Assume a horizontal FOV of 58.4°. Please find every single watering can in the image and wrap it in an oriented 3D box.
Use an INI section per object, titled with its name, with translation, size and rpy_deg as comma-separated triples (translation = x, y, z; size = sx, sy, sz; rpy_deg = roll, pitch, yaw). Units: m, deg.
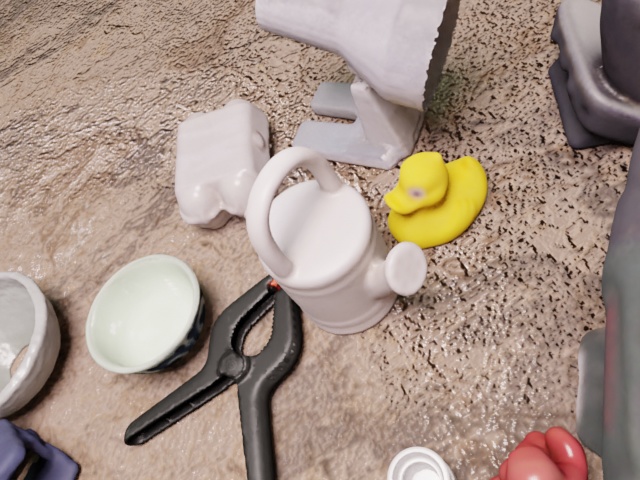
[watering can]
translation = 0.005, 0.000, 0.471
size = 0.172, 0.194, 0.101
rpy_deg = 0, 62, 21

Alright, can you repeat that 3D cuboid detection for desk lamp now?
[desk lamp]
translation = 0.041, -0.162, 0.538
size = 0.202, 0.214, 0.118
rpy_deg = 12, 67, 26

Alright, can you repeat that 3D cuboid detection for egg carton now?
[egg carton]
translation = -0.105, -0.086, 0.638
size = 0.107, 0.070, 0.150
rpy_deg = -15, 58, 13

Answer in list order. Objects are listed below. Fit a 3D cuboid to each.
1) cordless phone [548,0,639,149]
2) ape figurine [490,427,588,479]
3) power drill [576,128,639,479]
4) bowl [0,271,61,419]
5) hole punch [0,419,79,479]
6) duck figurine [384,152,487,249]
[cordless phone]
translation = 0.249, -0.179, 0.484
size = 0.094, 0.185, 0.147
rpy_deg = -14, 58, 14
[ape figurine]
translation = 0.147, 0.163, 0.386
size = 0.077, 0.092, 0.076
rpy_deg = -22, 56, 9
[power drill]
translation = 0.202, 0.064, 0.350
size = 0.075, 0.209, 0.230
rpy_deg = 2, 63, 23
[bowl]
translation = -0.338, 0.123, 0.607
size = 0.167, 0.075, 0.167
rpy_deg = -9, 59, 16
[hole punch]
translation = -0.302, 0.228, 0.523
size = 0.100, 0.091, 0.109
rpy_deg = 18, 70, 29
[duck figurine]
translation = 0.103, -0.049, 0.527
size = 0.104, 0.086, 0.077
rpy_deg = -36, 55, -1
